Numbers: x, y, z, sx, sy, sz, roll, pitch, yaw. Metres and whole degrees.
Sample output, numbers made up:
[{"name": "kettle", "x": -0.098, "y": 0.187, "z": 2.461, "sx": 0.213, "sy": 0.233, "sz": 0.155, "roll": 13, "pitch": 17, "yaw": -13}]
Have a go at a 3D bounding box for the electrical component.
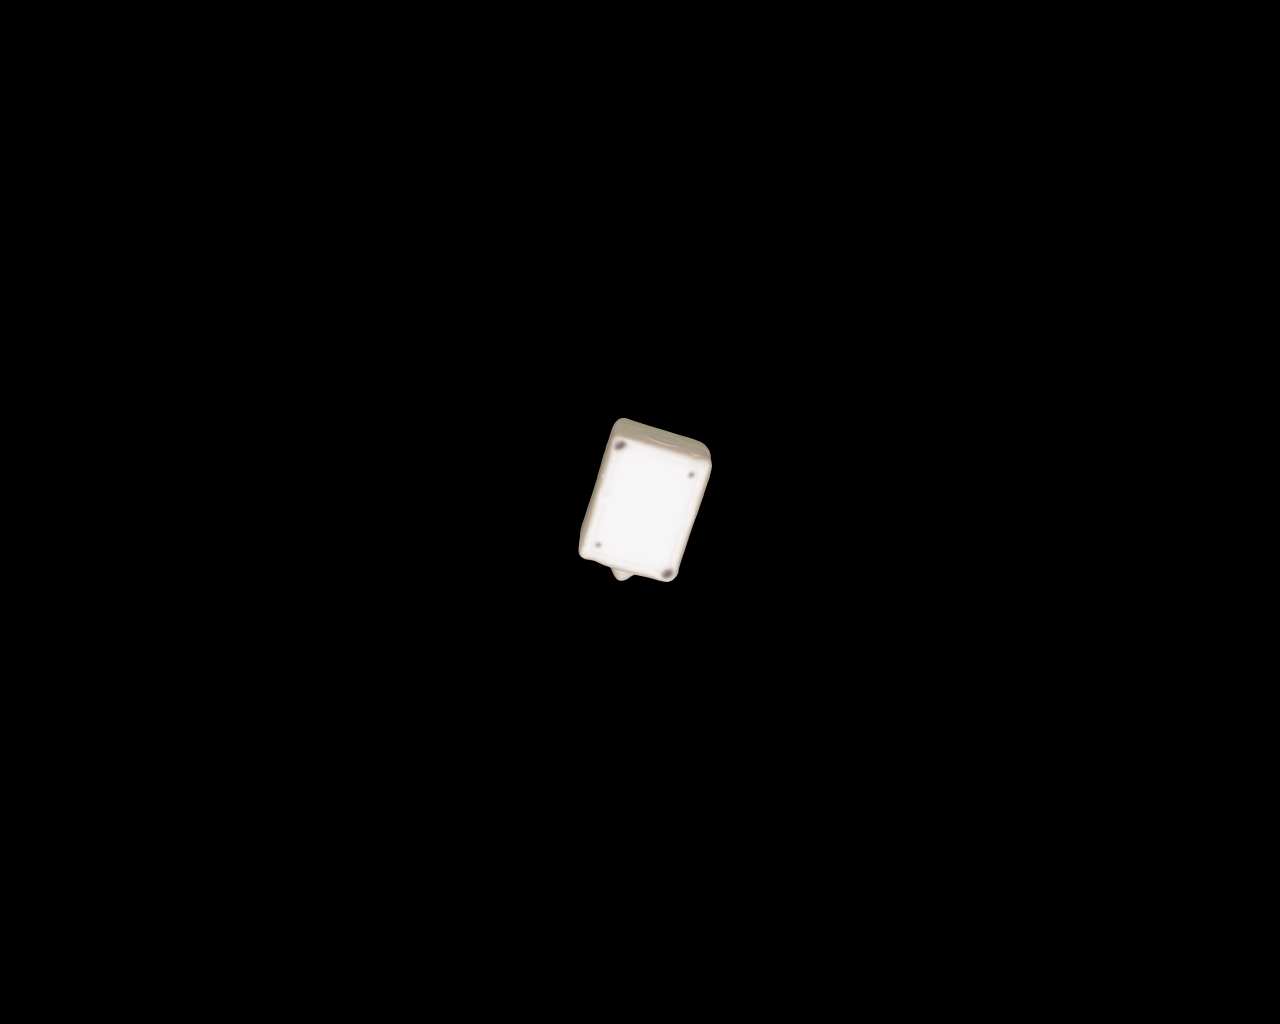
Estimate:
[{"name": "electrical component", "x": 0.001, "y": -0.003, "z": 0.650, "sx": 0.062, "sy": 0.096, "sz": 0.061, "roll": 17, "pitch": 16, "yaw": -5}]
